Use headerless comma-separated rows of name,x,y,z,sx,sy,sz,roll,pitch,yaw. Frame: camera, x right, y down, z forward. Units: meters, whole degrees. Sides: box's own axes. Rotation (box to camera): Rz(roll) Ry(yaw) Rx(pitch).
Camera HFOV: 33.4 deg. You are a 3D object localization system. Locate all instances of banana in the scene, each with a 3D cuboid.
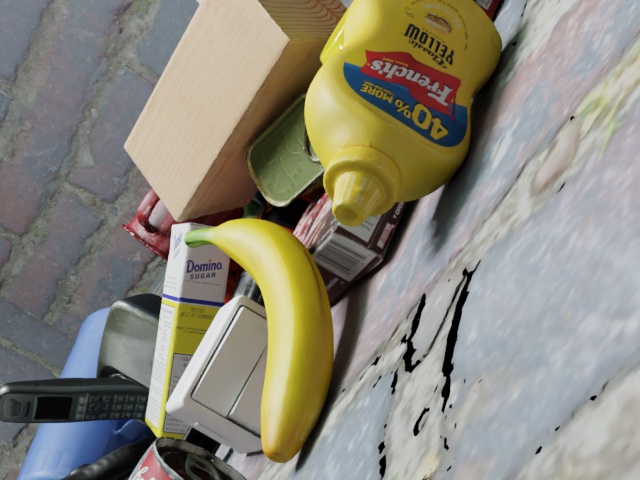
banana,-0.026,0.043,0.629,0.070,0.037,0.198,-38,41,10

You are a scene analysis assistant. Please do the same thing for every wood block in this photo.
wood block,-0.066,-0.120,0.867,0.090,0.091,0.206,-16,-28,-46

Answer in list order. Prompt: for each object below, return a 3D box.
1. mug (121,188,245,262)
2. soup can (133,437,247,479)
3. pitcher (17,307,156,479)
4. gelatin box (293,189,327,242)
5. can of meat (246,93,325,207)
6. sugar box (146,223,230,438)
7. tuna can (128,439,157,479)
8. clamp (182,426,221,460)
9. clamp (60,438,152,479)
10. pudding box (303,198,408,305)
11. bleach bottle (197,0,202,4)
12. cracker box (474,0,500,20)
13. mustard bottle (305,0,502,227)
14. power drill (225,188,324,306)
mug,-0.129,-0.023,0.988,0.081,0.093,0.117,-54,-28,-3
soup can,-0.087,0.170,0.589,0.102,0.068,0.068,-59,8,4
pitcher,-0.225,0.191,1.133,0.242,0.145,0.149,-75,-6,-51
gelatin box,-0.006,0.001,0.832,0.089,0.030,0.073,-62,8,-25
can of meat,0.005,-0.078,0.843,0.083,0.057,0.102,-22,-13,-47
sugar box,-0.111,0.075,0.901,0.093,0.048,0.176,-178,99,-74
tuna can,-0.137,0.204,0.862,0.086,0.033,0.086,-56,9,13
clamp,-0.118,0.201,0.755,0.210,0.036,0.164,-49,14,51
clamp,-0.213,0.222,0.958,0.171,0.039,0.120,-29,-7,-32
pudding box,0.022,-0.012,0.696,0.090,0.039,0.114,-63,9,-28
bleach bottle,-0.038,-0.225,1.058,0.068,0.250,0.102,-53,10,33
cracker box,0.085,-0.198,0.872,0.164,0.072,0.214,-63,11,-28
mustard bottle,0.043,-0.078,0.613,0.058,0.096,0.191,-49,13,47
power drill,-0.051,0.018,0.957,0.188,0.057,0.184,-41,21,59
